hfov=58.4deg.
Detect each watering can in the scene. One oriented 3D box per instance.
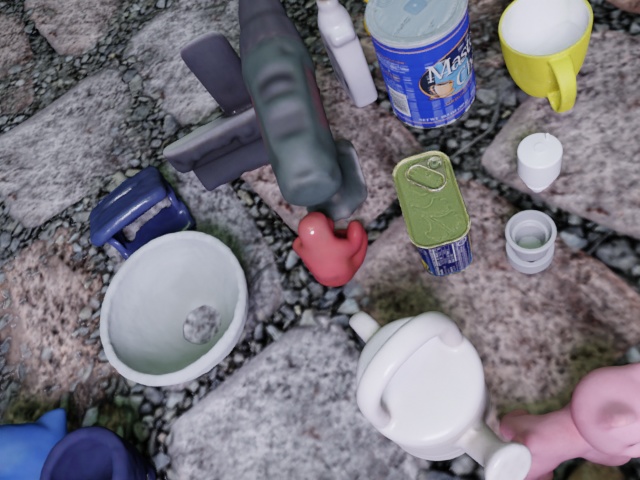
[{"bbox_3d":[0.086,0.115,0.448,0.172,0.194,0.101,19,72,26],"label":"watering can"}]

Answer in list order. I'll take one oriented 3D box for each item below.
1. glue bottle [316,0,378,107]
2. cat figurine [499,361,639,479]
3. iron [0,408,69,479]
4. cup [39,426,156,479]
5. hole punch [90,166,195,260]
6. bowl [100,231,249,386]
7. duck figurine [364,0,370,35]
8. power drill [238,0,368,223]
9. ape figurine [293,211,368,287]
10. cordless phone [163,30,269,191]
[{"bbox_3d":[0.023,-0.231,0.650,0.037,0.173,0.078,-28,59,4],"label":"glue bottle"},{"bbox_3d":[0.204,0.141,0.440,0.127,0.118,0.067,-22,60,8],"label":"cat figurine"},{"bbox_3d":[-0.301,0.286,0.526,0.118,0.142,0.258,-19,61,9],"label":"iron"},{"bbox_3d":[-0.192,0.238,0.540,0.092,0.095,0.117,-45,60,-6],"label":"cup"},{"bbox_3d":[-0.225,-0.035,0.687,0.108,0.091,0.101,-38,59,-2],"label":"hole punch"},{"bbox_3d":[-0.143,0.079,0.613,0.167,0.075,0.167,-8,63,15],"label":"bowl"},{"bbox_3d":[0.098,-0.304,0.712,0.104,0.086,0.077,-4,64,17],"label":"duck figurine"},{"bbox_3d":[-0.018,-0.118,0.589,0.075,0.209,0.229,-20,60,9],"label":"power drill"},{"bbox_3d":[0.005,0.002,0.590,0.077,0.092,0.076,2,66,20],"label":"ape figurine"},{"bbox_3d":[-0.132,-0.153,0.658,0.147,0.185,0.094,-29,59,3],"label":"cordless phone"}]
